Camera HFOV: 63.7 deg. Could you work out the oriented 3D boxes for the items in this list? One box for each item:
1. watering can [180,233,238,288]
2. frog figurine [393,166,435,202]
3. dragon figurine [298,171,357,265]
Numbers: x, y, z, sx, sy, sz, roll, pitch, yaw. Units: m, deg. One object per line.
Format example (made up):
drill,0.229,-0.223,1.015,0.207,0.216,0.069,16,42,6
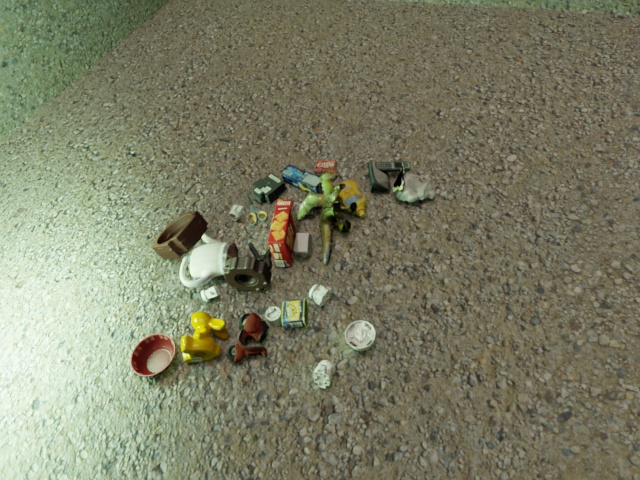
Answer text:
watering can,-0.427,0.049,2.027,0.224,0.101,0.356,-6,41,10
frog figurine,0.382,-0.207,2.088,0.159,0.120,0.141,22,39,-16
dragon figurine,0.006,-0.104,2.069,0.243,0.120,0.416,4,67,45
